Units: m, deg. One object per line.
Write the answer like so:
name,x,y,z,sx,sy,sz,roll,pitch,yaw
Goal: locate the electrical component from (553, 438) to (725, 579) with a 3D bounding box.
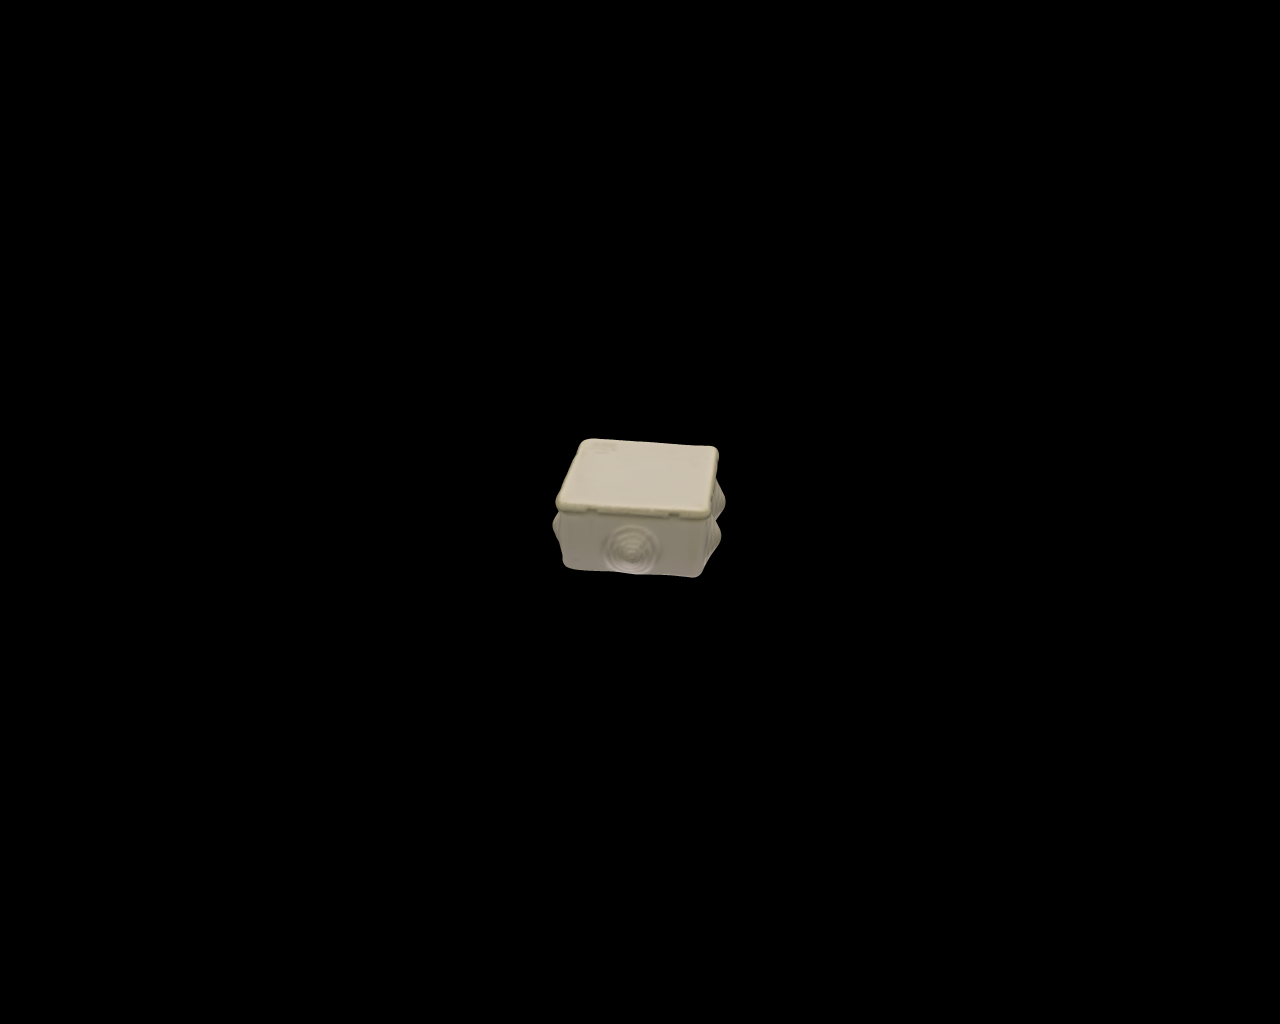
electrical component,0.001,-0.003,0.650,0.100,0.048,0.100,4,30,7
